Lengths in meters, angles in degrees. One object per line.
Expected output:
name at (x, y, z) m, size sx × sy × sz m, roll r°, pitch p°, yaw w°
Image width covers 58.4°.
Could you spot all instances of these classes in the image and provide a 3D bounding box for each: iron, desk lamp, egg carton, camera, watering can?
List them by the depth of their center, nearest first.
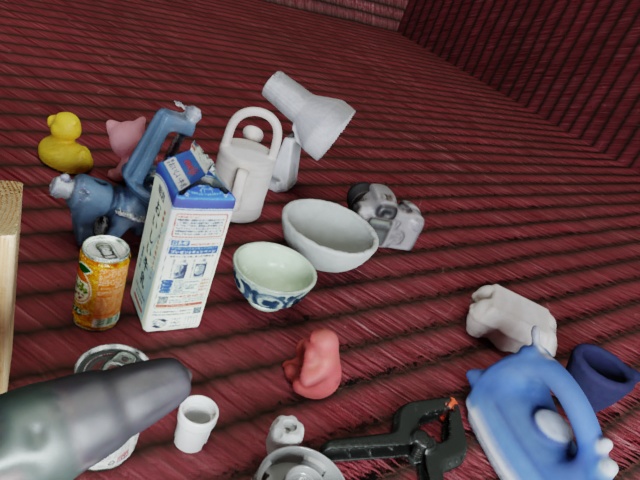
iron at (0.283, 0.232, 0.688) m, size 0.119 × 0.141 × 0.257 m, roll 8°, pitch 32°, yaw -22°
egg carton at (0.314, 0.137, 0.938) m, size 0.150 × 0.069 × 0.107 m, roll 26°, pitch 30°, yaw 8°
watering can at (-0.128, -0.139, 0.978) m, size 0.101 × 0.194 × 0.172 m, roll 3°, pitch 34°, yaw -29°
camera at (0.115, -0.061, 1.103) m, size 0.143 × 0.101 × 0.136 m, roll 9°, pitch 32°, yaw -21°
desk lamp at (-0.056, -0.203, 1.110) m, size 0.203 × 0.213 × 0.118 m, roll 25°, pitch 29°, yaw 6°

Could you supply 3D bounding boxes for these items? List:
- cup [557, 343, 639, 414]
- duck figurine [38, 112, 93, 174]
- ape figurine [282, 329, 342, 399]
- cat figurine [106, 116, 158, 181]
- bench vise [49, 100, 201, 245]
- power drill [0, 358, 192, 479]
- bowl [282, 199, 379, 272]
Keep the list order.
cup at (0.404, 0.216, 0.840) m, size 0.118 × 0.095 × 0.091 m, roll 11°, pitch 31°, yaw -17°
duck figurine at (-0.415, -0.166, 0.943) m, size 0.104 × 0.086 × 0.078 m, roll 35°, pitch 32°, yaw 22°
ape figurine at (-0.004, 0.144, 0.694) m, size 0.076 × 0.092 × 0.078 m, roll 25°, pitch 30°, yaw 7°
cat figurine at (-0.305, -0.144, 0.947) m, size 0.067 × 0.118 × 0.127 m, roll -13°, pitch 44°, yaw -45°
bench vise at (-0.244, -0.083, 0.781) m, size 0.121 × 0.220 × 0.208 m, roll 39°, pitch 34°, yaw 28°
power drill at (-0.208, 0.179, 0.384) m, size 0.230 × 0.208 × 0.075 m, roll -8°, pitch 41°, yaw -42°
bowl at (0.009, 0.003, 0.953) m, size 0.167 × 0.075 × 0.167 m, roll 16°, pitch 30°, yaw -9°
